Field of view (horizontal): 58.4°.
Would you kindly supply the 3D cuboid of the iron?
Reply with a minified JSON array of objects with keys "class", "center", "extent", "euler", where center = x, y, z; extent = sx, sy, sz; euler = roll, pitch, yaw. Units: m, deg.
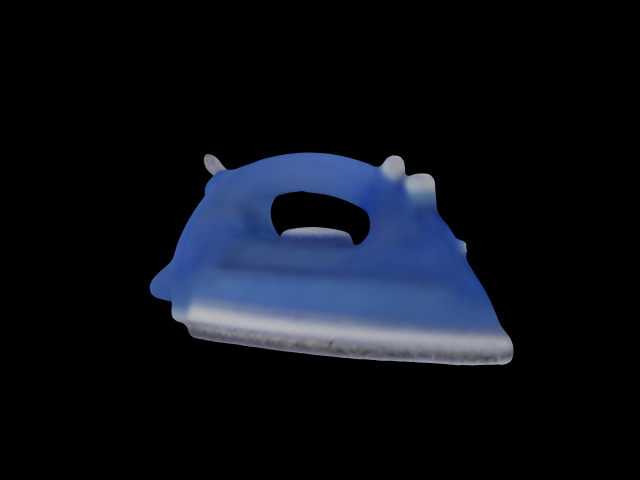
[{"class":"iron","center":[0.004,0.001,0.400],"extent":[0.257,0.141,0.119],"euler":[0,0,32]}]
